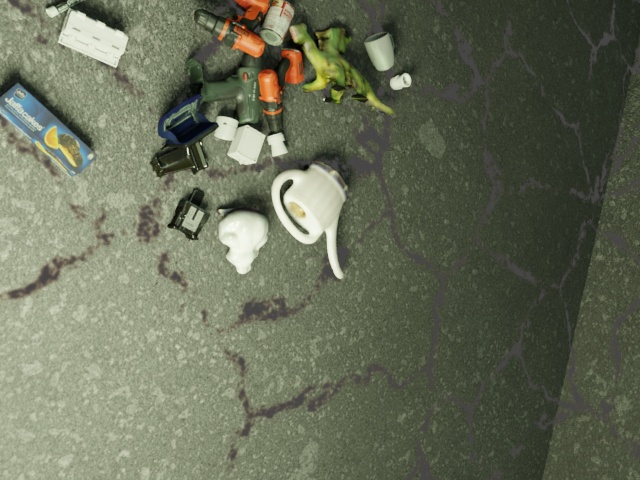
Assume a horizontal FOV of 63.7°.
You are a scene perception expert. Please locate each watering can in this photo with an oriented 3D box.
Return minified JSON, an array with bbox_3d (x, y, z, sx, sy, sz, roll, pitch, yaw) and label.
[{"bbox_3d":[0.004,-0.073,1.447,0.343,0.104,0.228,50,60,-24],"label":"watering can"}]

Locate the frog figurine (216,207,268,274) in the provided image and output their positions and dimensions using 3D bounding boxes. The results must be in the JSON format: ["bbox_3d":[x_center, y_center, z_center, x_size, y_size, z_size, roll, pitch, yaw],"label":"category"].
[{"bbox_3d":[-0.192,0.002,1.288,0.137,0.122,0.161,14,68,-56],"label":"frog figurine"}]

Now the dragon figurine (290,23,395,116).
[{"bbox_3d":[0.070,-0.522,1.520,0.409,0.121,0.245,10,75,-39],"label":"dragon figurine"}]
